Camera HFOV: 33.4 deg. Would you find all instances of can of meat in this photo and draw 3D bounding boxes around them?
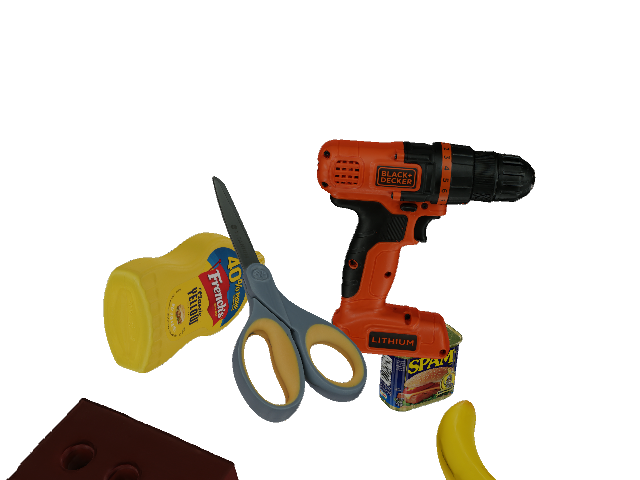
[{"bbox_3d":[0.123,0.158,1.332,0.101,0.084,0.058,-12,29,-28],"label":"can of meat"}]

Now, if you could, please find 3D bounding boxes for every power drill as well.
[{"bbox_3d":[0.084,0.006,0.922,0.184,0.188,0.057,5,16,1],"label":"power drill"}]

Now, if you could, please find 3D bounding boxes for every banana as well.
[{"bbox_3d":[0.146,0.212,1.007,0.069,0.037,0.198,8,23,-20],"label":"banana"}]

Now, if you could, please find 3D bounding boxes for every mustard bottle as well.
[{"bbox_3d":[-0.114,0.045,0.984,0.058,0.096,0.191,11,22,31],"label":"mustard bottle"}]

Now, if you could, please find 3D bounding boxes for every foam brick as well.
[{"bbox_3d":[-0.076,0.109,0.426,0.078,0.051,0.052,18,44,23],"label":"foam brick"}]

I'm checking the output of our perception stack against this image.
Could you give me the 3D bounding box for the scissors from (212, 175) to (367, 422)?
[{"bbox_3d":[-0.023,0.035,0.710,0.096,0.202,0.016,10,-45,-18],"label":"scissors"}]
